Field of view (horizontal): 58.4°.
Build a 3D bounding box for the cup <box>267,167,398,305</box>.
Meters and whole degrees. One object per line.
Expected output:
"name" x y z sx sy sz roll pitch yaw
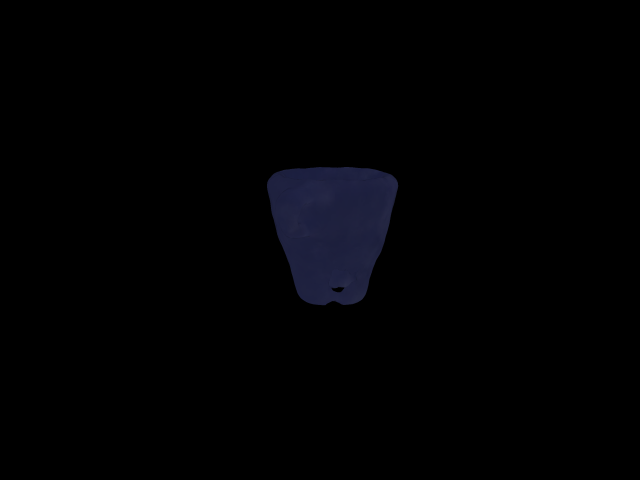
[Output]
"cup" 0.004 0.001 0.400 0.091 0.095 0.118 6 15 23
